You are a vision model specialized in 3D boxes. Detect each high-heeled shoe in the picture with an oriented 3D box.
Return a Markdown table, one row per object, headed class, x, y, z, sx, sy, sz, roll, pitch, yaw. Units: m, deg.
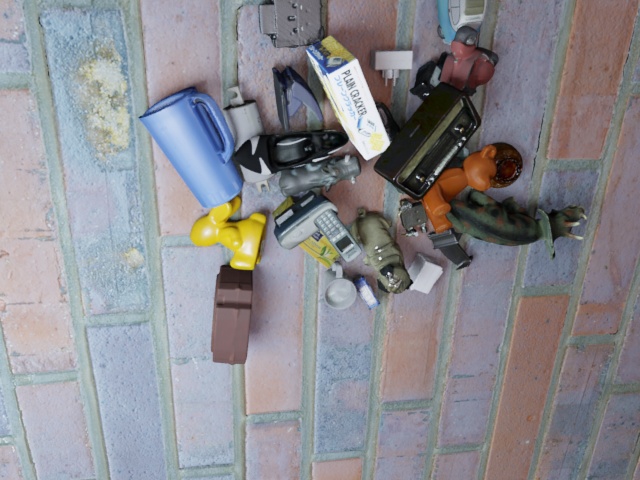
| class | x | y | z | sx | sy | sz | roll | pitch | yaw |
| --- | --- | --- | --- | --- | --- | --- | --- | --- | --- |
| high-heeled shoe | -0.053 | -0.190 | 1.127 | 0.145 | 0.249 | 0.086 | -2 | 105 | 36 |

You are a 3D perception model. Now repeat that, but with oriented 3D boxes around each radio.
| class | x | y | z | sx | sy | sz | roll | pitch | yaw |
| --- | --- | --- | --- | --- | --- | --- | --- | --- | --- |
| radio | 0.229 | -0.200 | 1.129 | 0.229 | 0.073 | 0.131 | -51 | 140 | 7 |

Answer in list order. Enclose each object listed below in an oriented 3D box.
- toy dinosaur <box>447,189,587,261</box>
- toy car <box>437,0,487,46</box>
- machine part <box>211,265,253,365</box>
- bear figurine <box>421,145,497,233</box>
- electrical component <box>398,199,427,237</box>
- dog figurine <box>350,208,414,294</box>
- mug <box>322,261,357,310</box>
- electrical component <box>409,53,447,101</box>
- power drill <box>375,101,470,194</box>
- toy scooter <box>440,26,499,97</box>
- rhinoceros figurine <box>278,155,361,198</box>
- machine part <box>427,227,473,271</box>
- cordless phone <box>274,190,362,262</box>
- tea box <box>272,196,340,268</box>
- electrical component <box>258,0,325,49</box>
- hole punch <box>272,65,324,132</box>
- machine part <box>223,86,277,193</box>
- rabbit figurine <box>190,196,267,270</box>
| class | x | y | z | sx | sy | sz | roll | pitch | yaw |
| --- | --- | --- | --- | --- | --- | --- | --- | --- | --- |
| toy dinosaur | 0.435 | -0.040 | 1.292 | 0.405 | 0.192 | 0.131 | 5 | 109 | -13 |
| toy car | 0.303 | -0.496 | 1.130 | 0.109 | 0.103 | 0.161 | -6 | 111 | -6 |
| machine part | -0.208 | 0.173 | 1.263 | 0.087 | 0.201 | 0.201 | 6 | 111 | -9 |
| bear figurine | 0.326 | -0.119 | 1.214 | 0.196 | 0.132 | 0.120 | -20 | 150 | 2 |
| electrical component | 0.228 | -0.053 | 1.330 | 0.078 | 0.045 | 0.102 | -12 | 113 | -3 |
| dog figurine | 0.145 | 0.023 | 1.269 | 0.121 | 0.191 | 0.172 | -38 | 111 | 7 |
| mug | 0.039 | 0.103 | 1.329 | 0.081 | 0.107 | 0.109 | -10 | 109 | -7 |
| electrical component | 0.255 | -0.362 | 1.202 | 0.075 | 0.048 | 0.119 | 31 | 64 | -23 |
| power drill | 0.235 | -0.229 | 1.241 | 0.207 | 0.086 | 0.231 | -18 | 116 | -6 |
| toy scooter | 0.316 | -0.364 | 1.163 | 0.183 | 0.075 | 0.135 | 13 | 102 | -54 |
| rhinoceros figurine | -0.002 | -0.151 | 1.216 | 0.190 | 0.112 | 0.073 | -13 | 112 | 5 |
| machine part | 0.341 | 0.022 | 1.373 | 0.084 | 0.039 | 0.138 | -21 | 126 | 35 |
| cordless phone | -0.003 | -0.003 | 1.188 | 0.146 | 0.089 | 0.184 | -37 | 116 | 3 |
| tea box | -0.027 | -0.020 | 1.273 | 0.169 | 0.098 | 0.068 | 41 | 99 | -20 |
| electrical component | -0.059 | -0.456 | 1.109 | 0.134 | 0.058 | 0.114 | -7 | 111 | -7 |
| hole punch | -0.049 | -0.304 | 1.137 | 0.092 | 0.142 | 0.115 | -12 | 127 | -3 |
| machine part | -0.152 | -0.216 | 1.181 | 0.079 | 0.079 | 0.243 | -15 | 113 | -3 |
| rabbit figurine | -0.215 | -0.017 | 1.237 | 0.173 | 0.122 | 0.162 | 9 | 109 | 7 |
